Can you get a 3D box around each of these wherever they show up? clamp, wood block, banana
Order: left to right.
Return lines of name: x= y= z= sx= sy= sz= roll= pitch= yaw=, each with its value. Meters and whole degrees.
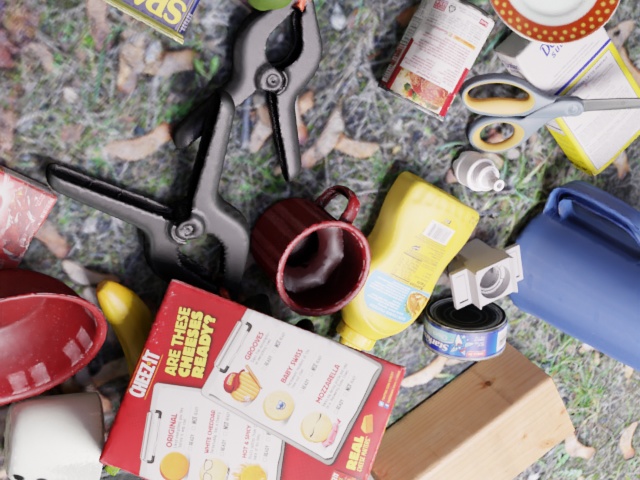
banana: x=-0.164 y=0.119 z=0.961 sx=0.069 sy=0.037 sz=0.198 roll=-29 pitch=126 yaw=-50
clamp: x=-0.110 y=-0.026 z=0.917 sx=0.164 sy=0.036 sz=0.210 roll=-28 pitch=129 yaw=6
clamp: x=-0.039 y=-0.132 z=0.918 sx=0.120 sy=0.039 sz=0.171 roll=23 pitch=104 yaw=-34
wood block: x=0.158 y=0.217 z=1.151 sx=0.206 sy=0.091 sz=0.090 roll=-35 pitch=124 yaw=-9

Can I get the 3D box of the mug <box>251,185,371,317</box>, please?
mug: x=-0.006 y=0.001 z=0.971 sx=0.093 sy=0.082 sz=0.117 roll=26 pitch=99 yaw=-34

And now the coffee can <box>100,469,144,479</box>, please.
coffee can: x=-0.186 y=0.300 z=1.003 sx=0.102 sy=0.103 sz=0.140 roll=-2 pitch=114 yaw=-27

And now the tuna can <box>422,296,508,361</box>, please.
tuna can: x=0.148 y=0.089 z=1.090 sx=0.086 sy=0.086 sz=0.034 roll=-9 pitch=115 yaw=-24

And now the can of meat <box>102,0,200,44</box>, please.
can of meat: x=-0.133 y=-0.213 z=0.822 sx=0.102 sy=0.058 sz=0.084 roll=25 pitch=97 yaw=-34

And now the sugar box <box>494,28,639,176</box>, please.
sugar box: x=0.255 y=-0.155 z=1.058 sx=0.093 sy=0.048 sz=0.176 roll=-44 pitch=121 yaw=-3

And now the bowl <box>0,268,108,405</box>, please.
bowl: x=-0.258 y=0.072 z=0.866 sx=0.162 sy=0.055 sz=0.162 roll=-19 pitch=149 yaw=-12

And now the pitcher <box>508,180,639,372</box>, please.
pitcher: x=0.309 y=0.052 z=1.060 sx=0.149 sy=0.243 sz=0.145 roll=28 pitch=94 yaw=-40

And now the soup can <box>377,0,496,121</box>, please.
soup can: x=0.105 y=-0.167 z=0.959 sx=0.068 sy=0.069 sz=0.102 roll=22 pitch=101 yaw=-33

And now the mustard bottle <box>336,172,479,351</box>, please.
mustard bottle: x=0.071 y=0.035 z=1.040 sx=0.096 sy=0.058 sz=0.192 roll=25 pitch=99 yaw=-38

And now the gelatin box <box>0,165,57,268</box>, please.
gelatin box: x=-0.267 y=-0.015 z=0.859 sx=0.073 sy=0.030 sz=0.089 roll=27 pitch=98 yaw=-34

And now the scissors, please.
scissors: x=0.230 y=-0.114 z=1.027 sx=0.201 sy=0.016 sz=0.096 roll=10 pitch=133 yaw=-4

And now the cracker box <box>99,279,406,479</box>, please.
cracker box: x=-0.055 y=0.149 z=0.909 sx=0.213 sy=0.072 sz=0.164 roll=20 pitch=78 yaw=1
